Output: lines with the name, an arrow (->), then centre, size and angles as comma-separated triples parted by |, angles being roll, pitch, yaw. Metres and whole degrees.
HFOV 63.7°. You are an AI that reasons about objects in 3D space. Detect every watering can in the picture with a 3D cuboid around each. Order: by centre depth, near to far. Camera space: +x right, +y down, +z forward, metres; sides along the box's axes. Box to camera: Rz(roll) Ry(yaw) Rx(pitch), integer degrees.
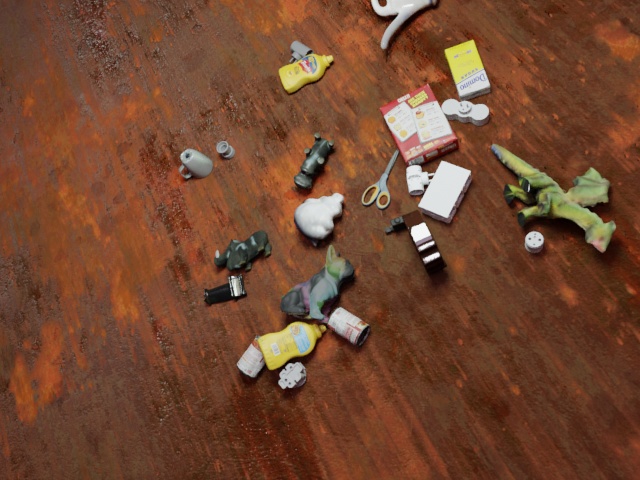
watering can -> 0.283, -0.788, 1.703 | 0.224, 0.102, 0.353 | -8, 68, 16

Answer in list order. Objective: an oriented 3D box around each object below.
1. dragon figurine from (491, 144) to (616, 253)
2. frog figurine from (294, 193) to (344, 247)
dragon figurine -> 0.630, -0.137, 1.357 | 0.243, 0.119, 0.420 | -6, 51, -3
frog figurine -> 0.005, -0.078, 1.545 | 0.158, 0.121, 0.140 | -43, 43, 15
